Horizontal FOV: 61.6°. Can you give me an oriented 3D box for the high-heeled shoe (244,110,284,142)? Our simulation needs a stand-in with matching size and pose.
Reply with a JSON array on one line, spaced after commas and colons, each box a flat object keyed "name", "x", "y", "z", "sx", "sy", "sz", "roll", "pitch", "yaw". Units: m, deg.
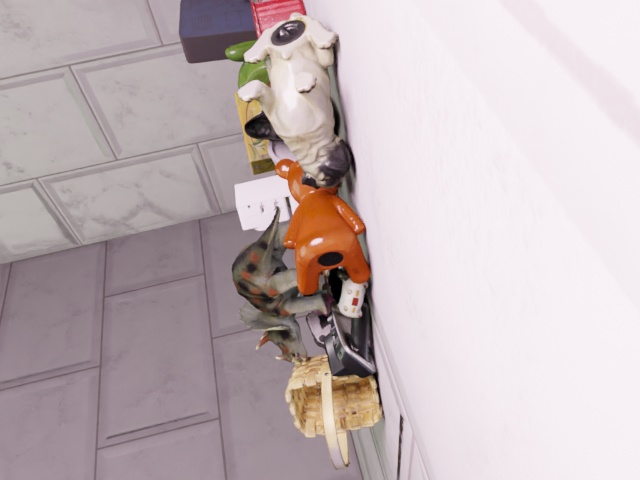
[{"name": "high-heeled shoe", "x": -0.058, "y": -0.194, "z": 0.882, "sx": 0.249, "sy": 0.145, "sz": 0.086, "roll": -112, "pitch": 8, "yaw": -76}]

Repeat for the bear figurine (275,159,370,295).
[{"name": "bear figurine", "x": -0.001, "y": -0.035, "z": 0.820, "sx": 0.131, "sy": 0.120, "sz": 0.196, "roll": 76, "pitch": 180, "yaw": -51}]

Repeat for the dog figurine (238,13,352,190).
[{"name": "dog figurine", "x": -0.011, "y": -0.182, "z": 0.723, "sx": 0.190, "sy": 0.121, "sz": 0.172, "roll": 54, "pitch": -129, "yaw": -53}]

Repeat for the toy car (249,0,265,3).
[{"name": "toy car", "x": -0.112, "y": -0.507, "z": 1.047, "sx": 0.102, "sy": 0.109, "sz": 0.162, "roll": 51, "pitch": -178, "yaw": -38}]

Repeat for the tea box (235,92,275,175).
[{"name": "tea box", "x": -0.142, "y": -0.245, "z": 1.223, "sx": 0.098, "sy": 0.068, "sz": 0.169, "roll": 97, "pitch": 160, "yaw": -77}]

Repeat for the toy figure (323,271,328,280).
[{"name": "toy figure", "x": 0.028, "y": 0.051, "z": 1.138, "sx": 0.155, "sy": 0.058, "sz": 0.064, "roll": -117, "pitch": 6, "yaw": -53}]

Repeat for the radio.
[{"name": "radio", "x": -0.180, "y": -0.456, "z": 1.139, "sx": 0.073, "sy": 0.230, "sz": 0.131, "roll": 92, "pitch": 169, "yaw": -61}]

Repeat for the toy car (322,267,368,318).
[{"name": "toy car", "x": 0.043, "y": 0.075, "z": 0.929, "sx": 0.202, "sy": 0.056, "sz": 0.073, "roll": -117, "pitch": 38, "yaw": -78}]

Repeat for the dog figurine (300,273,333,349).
[{"name": "dog figurine", "x": 0.020, "y": 0.146, "z": 1.245, "sx": 0.219, "sy": 0.108, "sz": 0.191, "roll": -85, "pitch": -21, "yaw": -89}]

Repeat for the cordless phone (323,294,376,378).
[{"name": "cordless phone", "x": 0.060, "y": 0.154, "z": 1.015, "sx": 0.147, "sy": 0.089, "sz": 0.184, "roll": -107, "pitch": 16, "yaw": -58}]

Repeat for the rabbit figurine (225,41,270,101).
[{"name": "rabbit figurine", "x": -0.090, "y": -0.336, "z": 1.025, "sx": 0.121, "sy": 0.159, "sz": 0.170, "roll": 66, "pitch": -159, "yaw": -51}]

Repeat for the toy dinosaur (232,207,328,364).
[{"name": "toy dinosaur", "x": -0.095, "y": 0.079, "z": 1.006, "sx": 0.404, "sy": 0.192, "sz": 0.131, "roll": 68, "pitch": -170, "yaw": -46}]

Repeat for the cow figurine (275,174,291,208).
[{"name": "cow figurine", "x": -0.078, "y": -0.128, "z": 1.272, "sx": 0.085, "sy": 0.195, "sz": 0.127, "roll": 44, "pitch": 155, "yaw": -14}]
